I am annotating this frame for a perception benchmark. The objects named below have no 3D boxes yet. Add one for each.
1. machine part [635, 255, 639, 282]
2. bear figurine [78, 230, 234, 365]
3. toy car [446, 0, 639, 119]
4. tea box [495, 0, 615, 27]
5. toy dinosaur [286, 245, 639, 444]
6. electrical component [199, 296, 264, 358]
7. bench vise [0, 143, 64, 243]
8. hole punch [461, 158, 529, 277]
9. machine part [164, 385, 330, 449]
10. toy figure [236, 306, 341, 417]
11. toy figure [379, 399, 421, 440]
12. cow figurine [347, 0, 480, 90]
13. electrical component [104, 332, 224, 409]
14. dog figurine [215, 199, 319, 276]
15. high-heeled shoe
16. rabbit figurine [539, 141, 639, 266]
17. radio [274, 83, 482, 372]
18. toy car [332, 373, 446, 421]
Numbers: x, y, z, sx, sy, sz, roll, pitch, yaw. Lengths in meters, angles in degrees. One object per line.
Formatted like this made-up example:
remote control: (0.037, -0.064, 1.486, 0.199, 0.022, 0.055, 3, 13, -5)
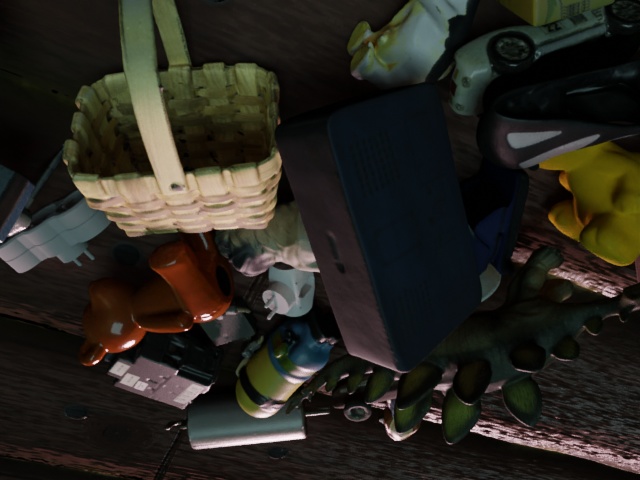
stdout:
machine part: (0.428, 0.004, 0.545, 0.087, 0.201, 0.201, 0, 172, -10)
bear figurine: (-0.203, 0.055, 0.613, 0.196, 0.120, 0.131, -14, 123, 13)
toy car: (0.211, -0.166, 0.490, 0.202, 0.056, 0.073, -20, 148, -9)
tea box: (0.173, -0.265, 0.409, 0.068, 0.098, 0.169, -14, 125, 6)
toy dinosaur: (0.147, 0.128, 0.637, 0.472, 0.198, 0.105, -23, 120, 39)
electrical component: (-0.116, 0.109, 0.700, 0.078, 0.045, 0.102, -15, 126, 5)
bench vise: (-0.387, -0.076, 0.486, 0.241, 0.223, 0.128, 16, 86, 24)
hole punch: (0.152, -0.029, 0.568, 0.092, 0.142, 0.115, -2, 113, -5)
machine part: (-0.106, 0.262, 0.796, 0.243, 0.079, 0.079, -7, 127, 1)
toy figure: (-0.048, 0.165, 0.720, 0.082, 0.089, 0.180, 38, 118, -19)
toy figure: (0.129, 0.263, 0.829, 0.064, 0.058, 0.154, 28, 132, 23)
cow figurine: (0.106, -0.200, 0.471, 0.098, 0.068, 0.167, 25, 125, -27)
electrical component: (-0.211, 0.162, 0.708, 0.134, 0.058, 0.115, 29, 133, -21)
dog figurine: (-0.002, -0.006, 0.611, 0.191, 0.121, 0.172, 6, 174, 33)
high-heeled shoe: (0.249, -0.126, 0.433, 0.249, 0.086, 0.145, -29, 153, 20)
rabbit figurine: (0.283, -0.081, 0.550, 0.173, 0.122, 0.162, 36, 115, -6)
radio: (0.061, -0.015, 0.472, 0.131, 0.073, 0.229, -31, 114, -31)
toy car: (0.111, 0.190, 0.751, 0.202, 0.089, 0.053, -15, 127, 8)
